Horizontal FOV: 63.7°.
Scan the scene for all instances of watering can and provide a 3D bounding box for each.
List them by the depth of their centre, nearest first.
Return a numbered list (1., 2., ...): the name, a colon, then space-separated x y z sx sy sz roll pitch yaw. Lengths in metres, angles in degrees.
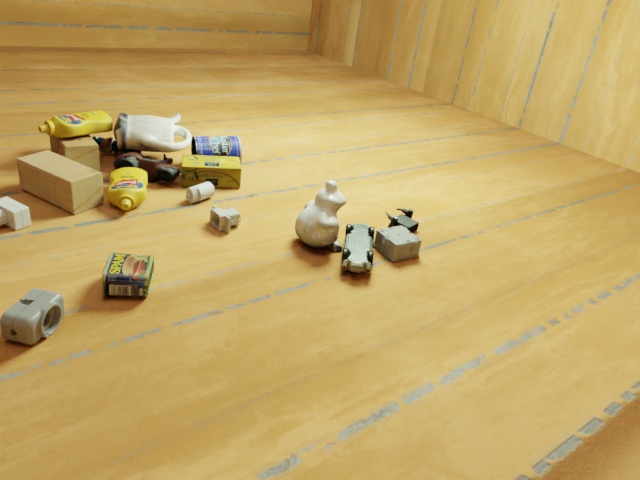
1. watering can: -0.517 -0.340 1.594 0.224 0.102 0.354 2 27 -21

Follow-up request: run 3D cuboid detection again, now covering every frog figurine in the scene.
1. frog figurine: 0.004 -0.063 1.251 0.123 0.156 0.140 -1 29 -15
